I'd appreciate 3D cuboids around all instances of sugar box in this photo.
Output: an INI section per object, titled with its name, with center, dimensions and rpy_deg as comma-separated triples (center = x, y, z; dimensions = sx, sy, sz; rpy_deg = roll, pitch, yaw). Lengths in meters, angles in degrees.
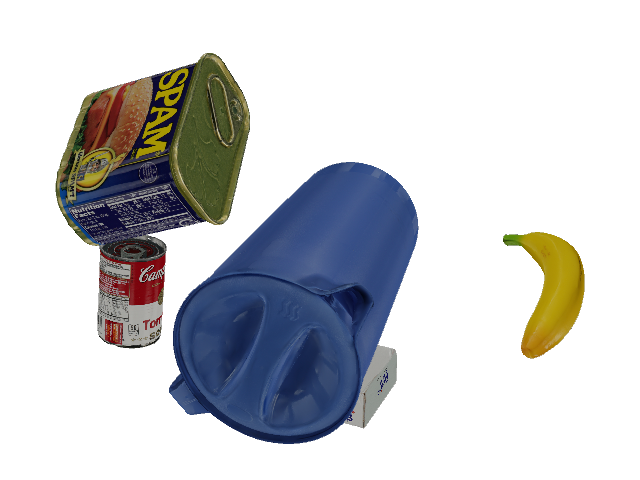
[sugar box]
center = -0.022, 0.122, 1.034
dimensions = 0.176, 0.048, 0.093
rpy_deg = 8, 25, 21

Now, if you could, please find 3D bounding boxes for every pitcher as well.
[pitcher]
center = -0.011, 0.036, 0.806
dimensions = 0.149, 0.145, 0.242
rpy_deg = 11, 28, 14

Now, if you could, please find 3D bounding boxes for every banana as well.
[banana]
center = 0.216, 0.043, 1.006
dimensions = 0.070, 0.037, 0.197
rpy_deg = -25, 25, 18

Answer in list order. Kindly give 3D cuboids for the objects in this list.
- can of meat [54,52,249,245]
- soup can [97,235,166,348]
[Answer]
[can of meat]
center = -0.094, -0.050, 0.602
dimensions = 0.084, 0.102, 0.057
rpy_deg = -12, -44, 23
[soup can]
center = -0.196, 0.052, 1.106
dimensions = 0.068, 0.102, 0.068
rpy_deg = 6, 21, -2
